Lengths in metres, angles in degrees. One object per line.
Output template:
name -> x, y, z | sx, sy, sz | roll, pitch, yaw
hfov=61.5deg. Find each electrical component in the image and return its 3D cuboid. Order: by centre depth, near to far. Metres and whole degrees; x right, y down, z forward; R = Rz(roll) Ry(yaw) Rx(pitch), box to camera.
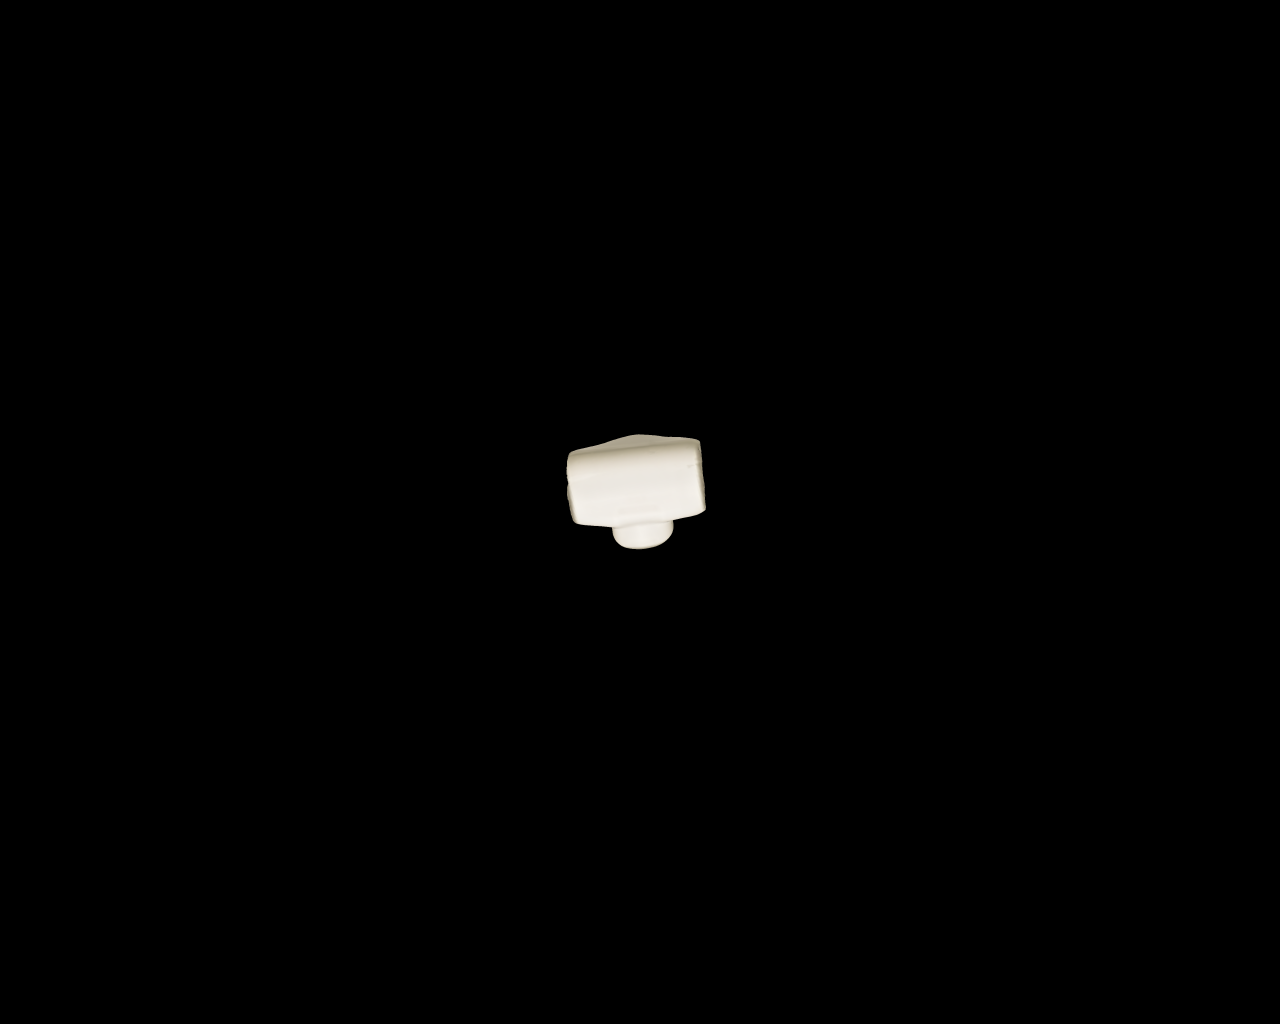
electrical component -> 0.001, -0.003, 0.650 | 0.077, 0.079, 0.043 | -6, 27, 3
